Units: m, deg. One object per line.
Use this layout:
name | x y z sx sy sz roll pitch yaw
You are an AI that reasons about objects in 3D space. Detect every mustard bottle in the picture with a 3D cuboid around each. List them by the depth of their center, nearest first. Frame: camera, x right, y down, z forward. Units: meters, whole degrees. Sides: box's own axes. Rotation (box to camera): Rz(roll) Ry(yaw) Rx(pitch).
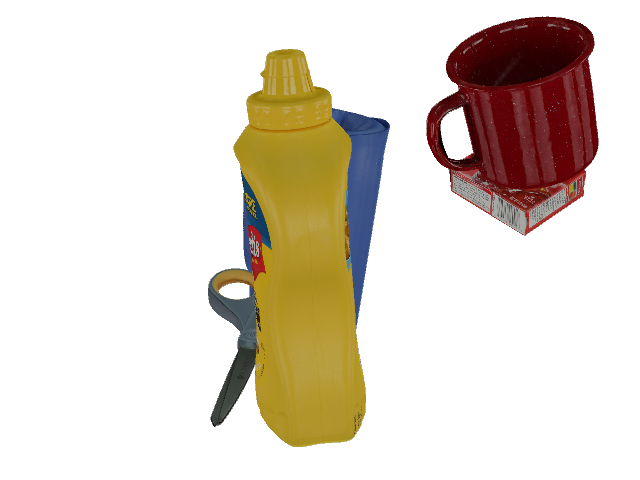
mustard bottle | -0.011 0.000 0.539 0.058 0.192 0.096 -5 21 -5

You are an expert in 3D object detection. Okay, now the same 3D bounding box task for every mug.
mug | 0.124 -0.082 0.689 0.117 0.081 0.093 -25 34 -9

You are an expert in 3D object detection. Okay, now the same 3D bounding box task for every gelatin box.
gelatin box | 0.164 -0.050 0.894 0.073 0.030 0.089 -31 46 -25

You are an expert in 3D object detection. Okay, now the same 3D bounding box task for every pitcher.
pitcher | -0.016 -0.006 1.044 0.149 0.243 0.145 0 18 -15

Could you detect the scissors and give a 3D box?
scissors | -0.060 0.062 0.727 0.096 0.016 0.201 13 27 22
